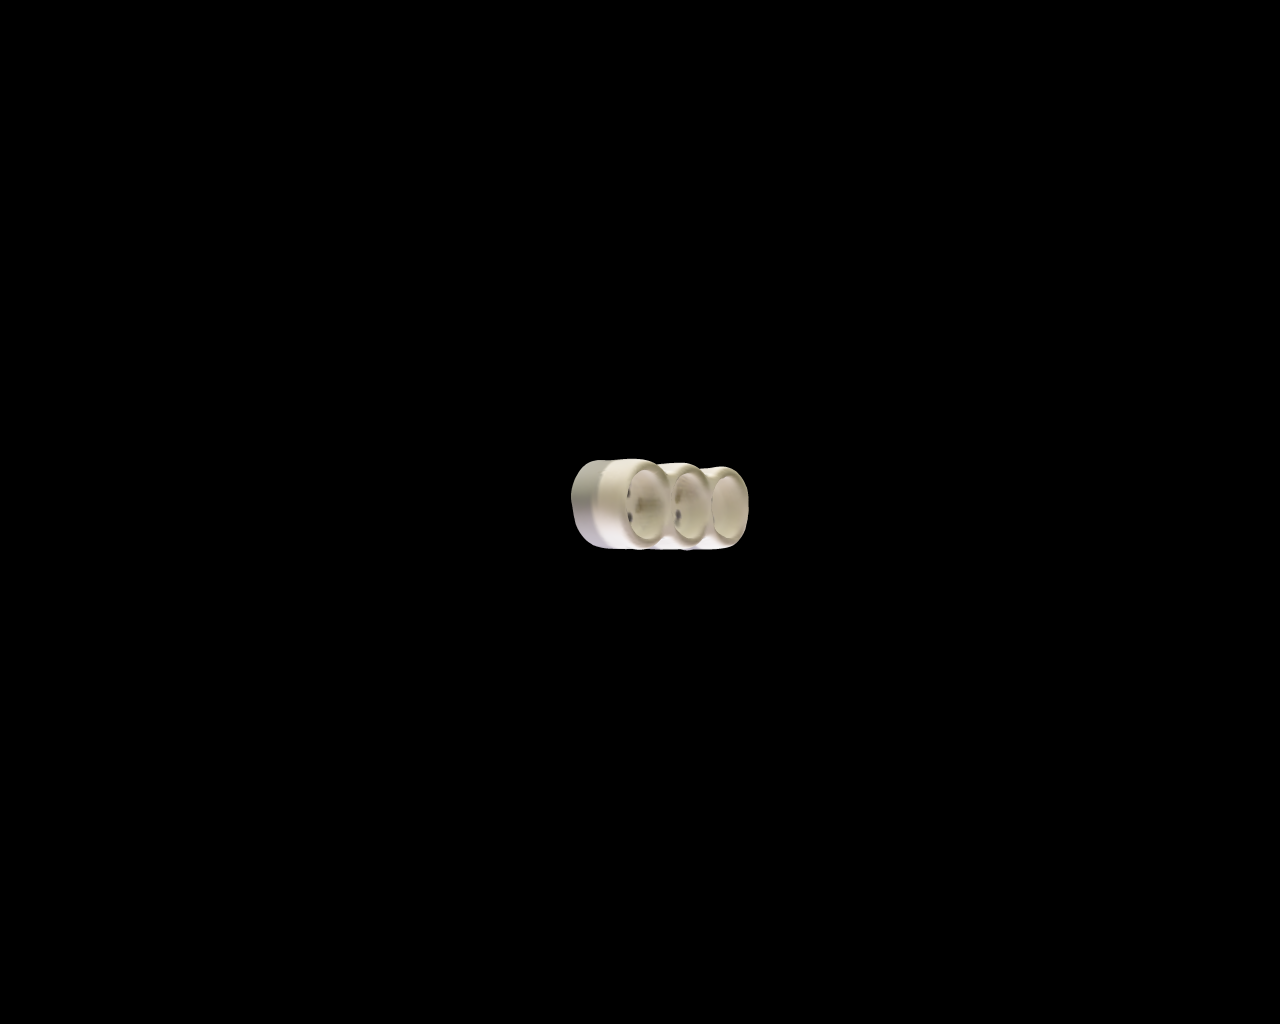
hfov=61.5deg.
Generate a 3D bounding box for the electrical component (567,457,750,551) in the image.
[{"bbox_3d":[0.001,-0.003,0.650,0.074,0.052,0.138,-2,-3,36],"label":"electrical component"}]
